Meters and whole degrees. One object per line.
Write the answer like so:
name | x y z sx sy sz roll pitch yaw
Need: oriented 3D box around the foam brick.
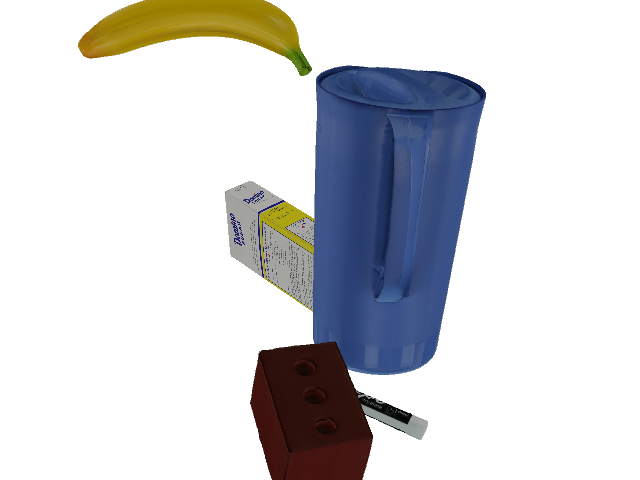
foam brick | -0.007 0.110 0.651 0.053 0.051 0.078 -5 45 -19

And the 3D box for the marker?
marker | 0.041 0.152 0.991 0.121 0.020 0.020 22 6 15

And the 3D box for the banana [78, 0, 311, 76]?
banana | -0.104 -0.182 0.909 0.198 0.069 0.037 3 -33 -1

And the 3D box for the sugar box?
sugar box | -0.035 0.010 1.180 0.048 0.093 0.176 -25 41 -30

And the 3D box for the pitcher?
pitcher | 0.054 -0.012 0.867 0.145 0.243 0.148 23 29 37
